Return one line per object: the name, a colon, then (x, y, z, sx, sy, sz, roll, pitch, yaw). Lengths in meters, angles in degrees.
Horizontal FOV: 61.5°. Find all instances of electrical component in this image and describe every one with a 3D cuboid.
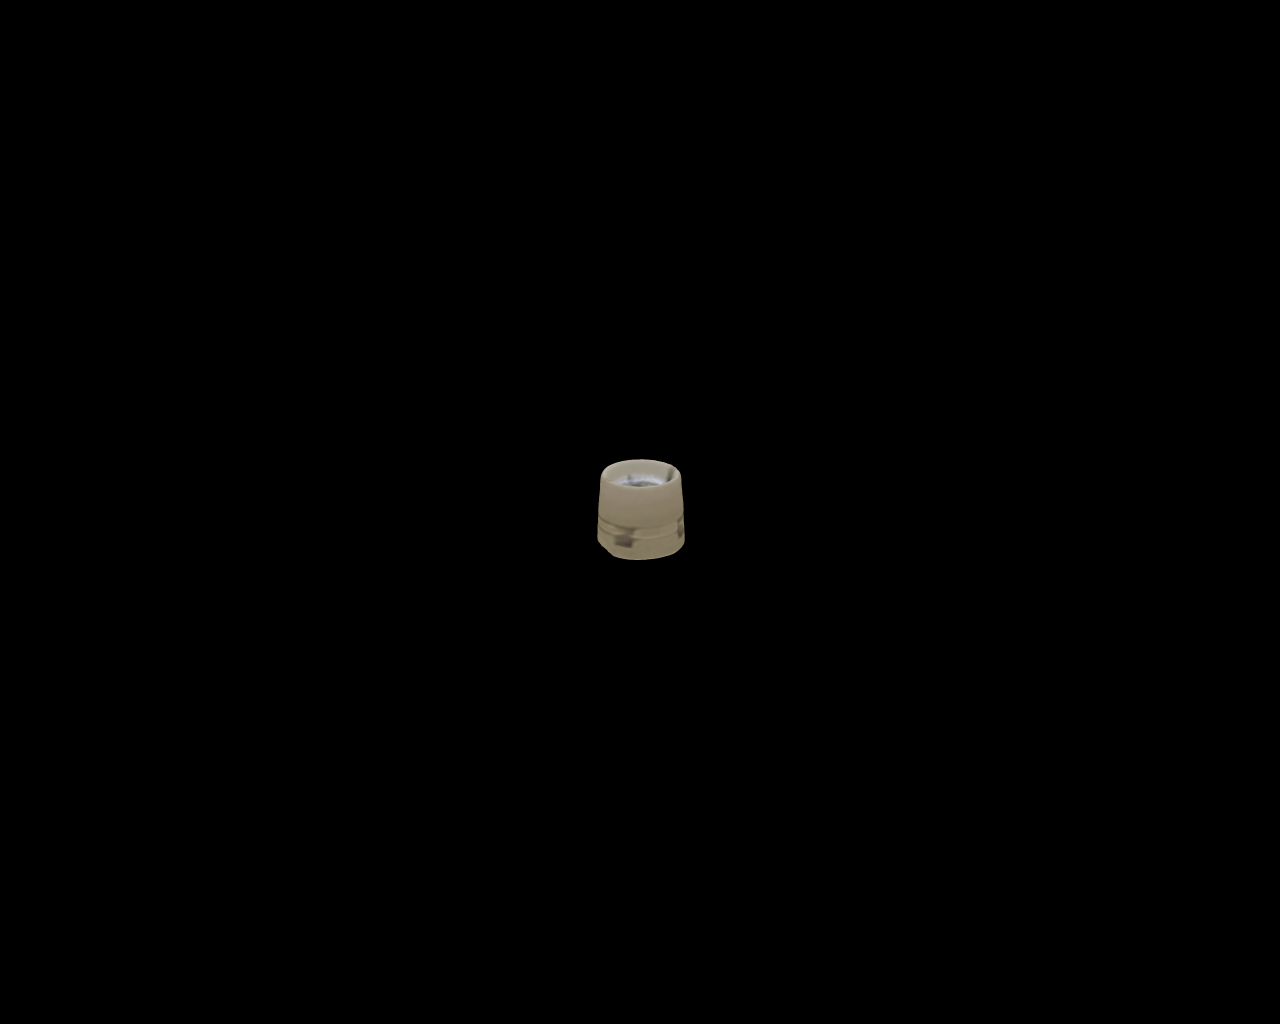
electrical component: (0.001, -0.003, 0.650, 0.055, 0.047, 0.055, 0, 23, 0)
